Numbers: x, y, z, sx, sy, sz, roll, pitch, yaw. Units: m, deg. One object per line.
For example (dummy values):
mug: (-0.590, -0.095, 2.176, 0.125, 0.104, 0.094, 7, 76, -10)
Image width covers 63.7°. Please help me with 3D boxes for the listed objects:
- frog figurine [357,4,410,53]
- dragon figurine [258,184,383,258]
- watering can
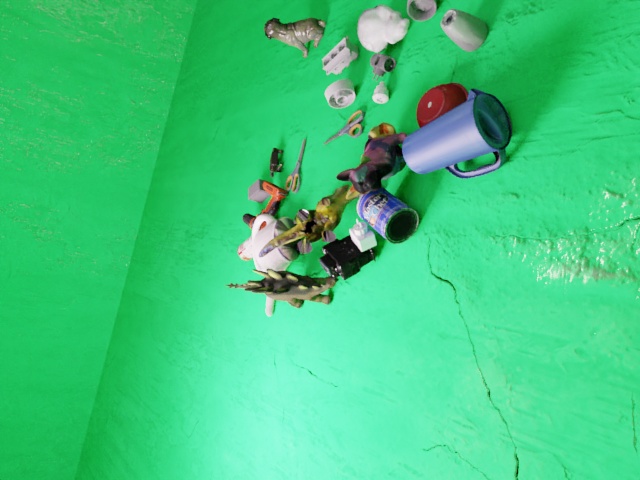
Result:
frog figurine: (0.188, -0.629, 1.543, 0.162, 0.123, 0.135, 49, 130, 49)
dragon figurine: (0.005, -0.077, 1.526, 0.406, 0.121, 0.247, -23, 14, 33)
watering can: (-0.148, 0.065, 1.733, 0.221, 0.104, 0.352, -30, 66, 44)
